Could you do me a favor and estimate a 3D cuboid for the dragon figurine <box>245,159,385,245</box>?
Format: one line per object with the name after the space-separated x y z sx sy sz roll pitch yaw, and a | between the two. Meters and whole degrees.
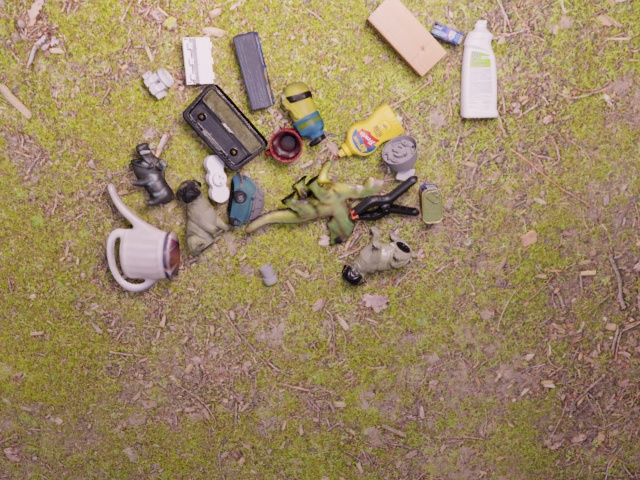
0.005 -0.076 1.513 0.407 0.124 0.240 -36 112 13 | dragon figurine

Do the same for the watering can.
-0.536 0.003 1.555 0.224 0.105 0.342 3 109 0 | watering can
